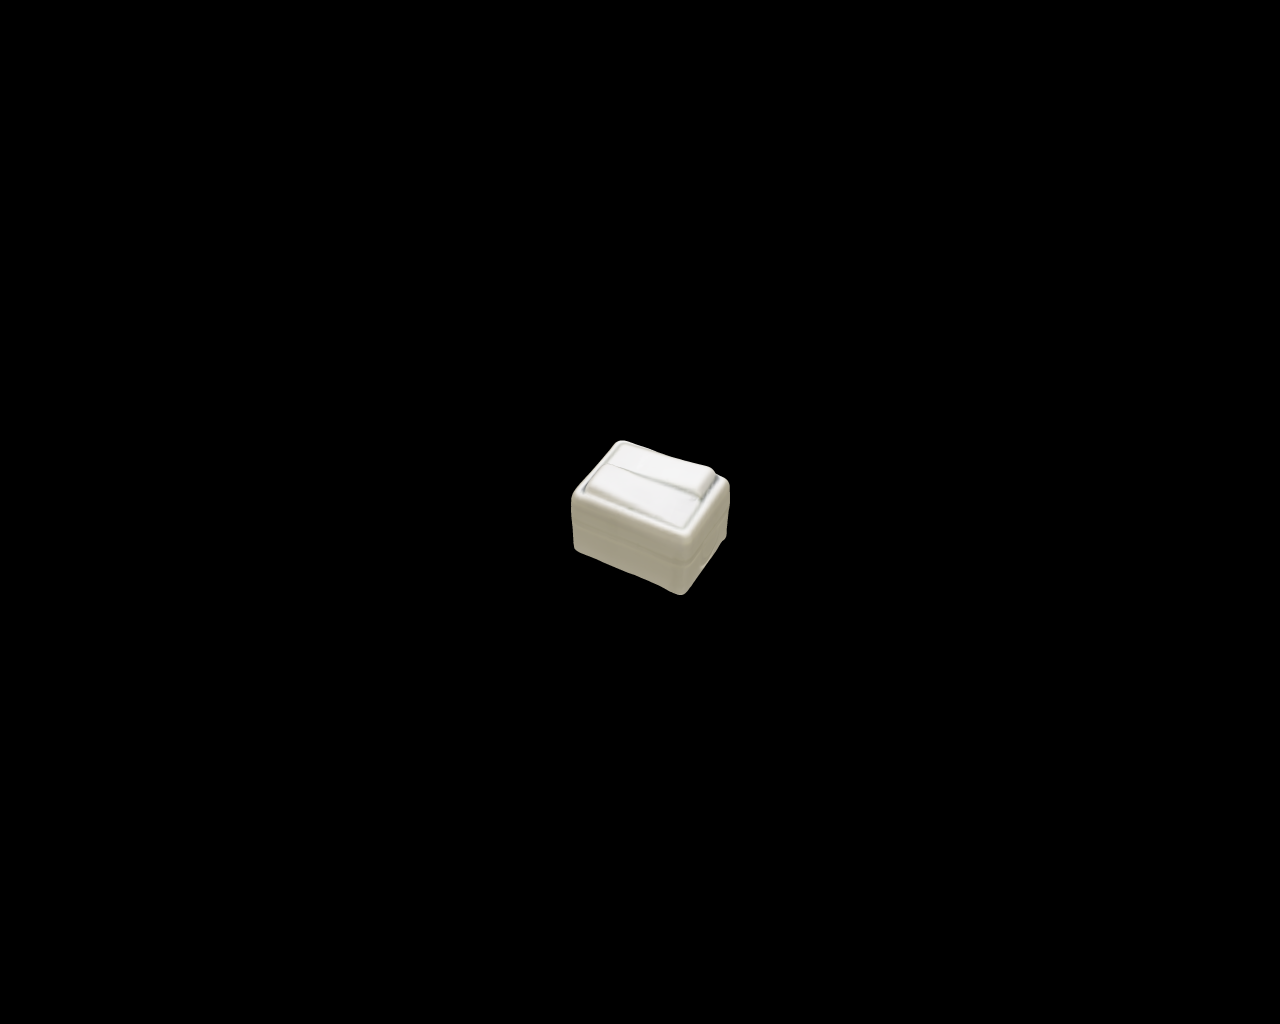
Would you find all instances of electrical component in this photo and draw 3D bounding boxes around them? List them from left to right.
[{"bbox_3d":[0.001,-0.003,0.650,0.096,0.061,0.062,22,49,21],"label":"electrical component"}]
